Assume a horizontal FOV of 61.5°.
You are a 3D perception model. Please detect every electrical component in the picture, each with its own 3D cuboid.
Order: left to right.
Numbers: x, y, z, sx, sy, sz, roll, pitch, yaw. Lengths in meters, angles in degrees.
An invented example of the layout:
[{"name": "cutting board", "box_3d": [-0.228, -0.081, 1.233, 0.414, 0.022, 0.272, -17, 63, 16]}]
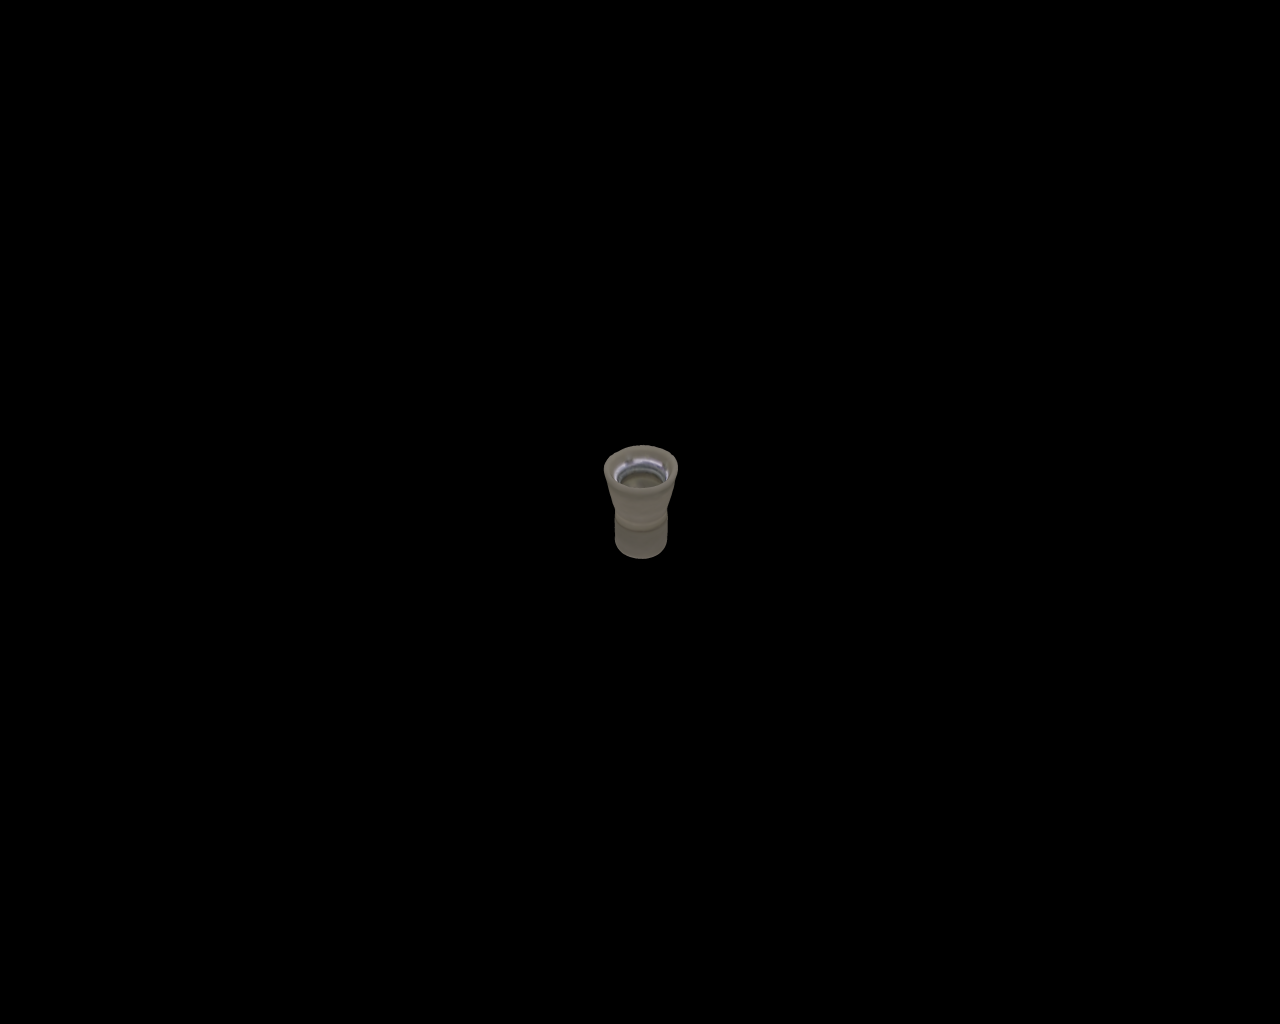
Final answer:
[{"name": "electrical component", "box_3d": [0.001, -0.003, 0.650, 0.044, 0.065, 0.044, 0, 40, 0]}]
